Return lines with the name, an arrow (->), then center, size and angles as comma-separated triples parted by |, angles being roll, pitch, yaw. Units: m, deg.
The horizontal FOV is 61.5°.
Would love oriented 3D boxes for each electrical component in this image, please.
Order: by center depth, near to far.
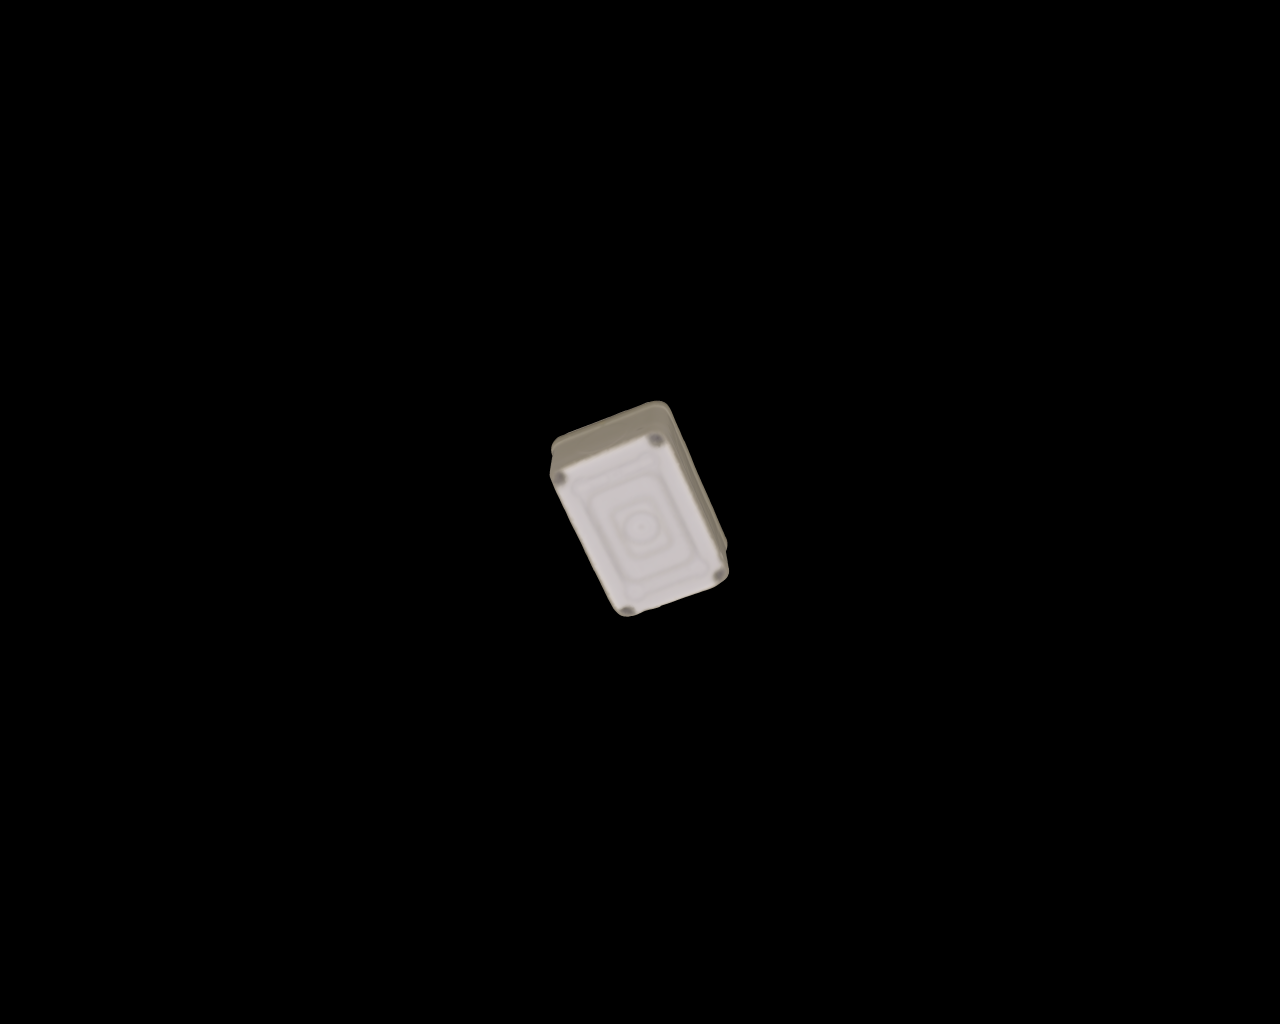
electrical component -> 0.001, -0.003, 0.650 | 0.078, 0.113, 0.057 | -20, 24, 9
